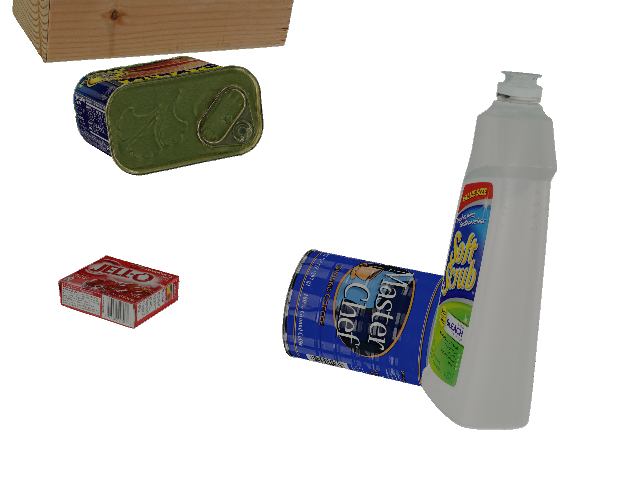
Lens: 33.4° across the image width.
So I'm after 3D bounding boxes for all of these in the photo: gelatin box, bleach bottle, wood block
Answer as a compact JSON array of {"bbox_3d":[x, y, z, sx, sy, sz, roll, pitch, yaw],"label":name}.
[{"bbox_3d":[-0.191,0.047,1.013,0.089,0.030,0.073,15,25,24],"label":"gelatin box"},{"bbox_3d":[0.127,0.004,0.775,0.068,0.251,0.103,2,13,-12],"label":"bleach bottle"},{"bbox_3d":[-0.130,-0.208,0.854,0.205,0.091,0.090,-10,42,-29],"label":"wood block"}]

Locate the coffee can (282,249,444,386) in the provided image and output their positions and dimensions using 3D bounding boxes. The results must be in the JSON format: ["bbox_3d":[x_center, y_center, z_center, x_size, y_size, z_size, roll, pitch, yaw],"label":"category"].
[{"bbox_3d":[0.049,0.071,0.965,0.140,0.103,0.102,11,3,18],"label":"coffee can"}]

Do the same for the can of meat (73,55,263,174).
[{"bbox_3d":[-0.101,-0.084,0.688,0.101,0.057,0.084,-14,21,-25],"label":"can of meat"}]
